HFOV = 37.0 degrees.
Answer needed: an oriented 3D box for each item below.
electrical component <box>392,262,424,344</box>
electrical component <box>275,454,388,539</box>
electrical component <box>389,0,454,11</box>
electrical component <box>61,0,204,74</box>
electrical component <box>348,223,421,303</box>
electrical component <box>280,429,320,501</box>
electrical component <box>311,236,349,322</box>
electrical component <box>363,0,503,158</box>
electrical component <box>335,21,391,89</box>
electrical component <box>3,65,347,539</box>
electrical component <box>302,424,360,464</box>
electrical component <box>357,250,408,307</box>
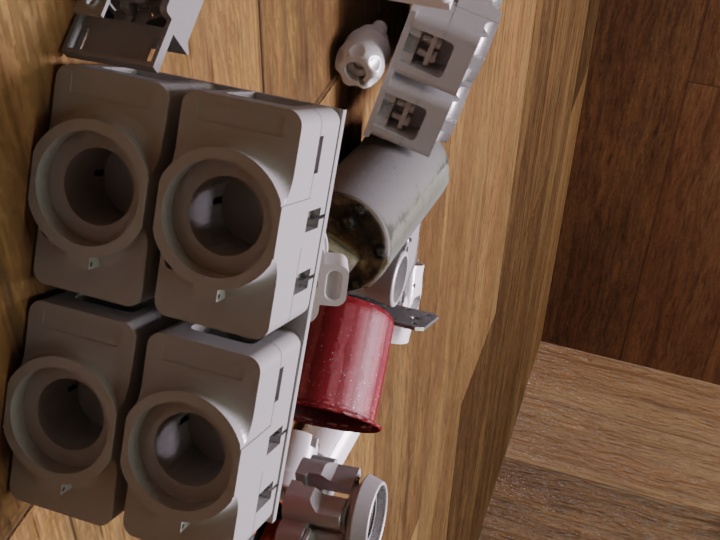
[{"bbox_3d":[0.028,0.030,1.006,0.079,0.043,0.077,-19,121,-73],"label":"electrical component"},{"bbox_3d":[-0.016,0.161,0.712,0.078,0.057,0.058,-62,156,-52],"label":"electrical component"},{"bbox_3d":[0.033,-0.247,0.673,0.061,0.089,0.150,74,32,-63],"label":"electrical component"},{"bbox_3d":[-0.088,-0.122,0.417,0.063,0.042,0.081,61,44,-67],"label":"electrical component"},{"bbox_3d":[0.017,-0.024,0.897,0.096,0.061,0.061,-66,164,-61],"label":"electrical component"},{"bbox_3d":[-0.052,0.149,0.821,0.040,0.040,0.046,80,21,-58],"label":"electrical component"},{"bbox_3d":[-0.047,-0.006,0.631,0.057,0.078,0.058,-97,-167,-65],"label":"electrical component"},{"bbox_3d":[0.066,-0.179,0.829,0.186,0.060,0.105,-69,-178,-52],"label":"electrical component"},{"bbox_3d":[0.006,-0.157,0.766,0.061,0.035,0.035,-66,163,-44],"label":"electrical component"},{"bbox_3d":[-0.080,0.016,0.448,0.060,0.105,0.186,-30,132,-71],"label":"electrical component"},{"bbox_3d":[-0.032,0.146,0.879,0.081,0.043,0.043,-59,159,-26],"label":"electrical component"},{"bbox_3d":[0.000,0.000,0.825,0.044,0.065,0.044,13,90,-77],"label":"electrical component"}]
